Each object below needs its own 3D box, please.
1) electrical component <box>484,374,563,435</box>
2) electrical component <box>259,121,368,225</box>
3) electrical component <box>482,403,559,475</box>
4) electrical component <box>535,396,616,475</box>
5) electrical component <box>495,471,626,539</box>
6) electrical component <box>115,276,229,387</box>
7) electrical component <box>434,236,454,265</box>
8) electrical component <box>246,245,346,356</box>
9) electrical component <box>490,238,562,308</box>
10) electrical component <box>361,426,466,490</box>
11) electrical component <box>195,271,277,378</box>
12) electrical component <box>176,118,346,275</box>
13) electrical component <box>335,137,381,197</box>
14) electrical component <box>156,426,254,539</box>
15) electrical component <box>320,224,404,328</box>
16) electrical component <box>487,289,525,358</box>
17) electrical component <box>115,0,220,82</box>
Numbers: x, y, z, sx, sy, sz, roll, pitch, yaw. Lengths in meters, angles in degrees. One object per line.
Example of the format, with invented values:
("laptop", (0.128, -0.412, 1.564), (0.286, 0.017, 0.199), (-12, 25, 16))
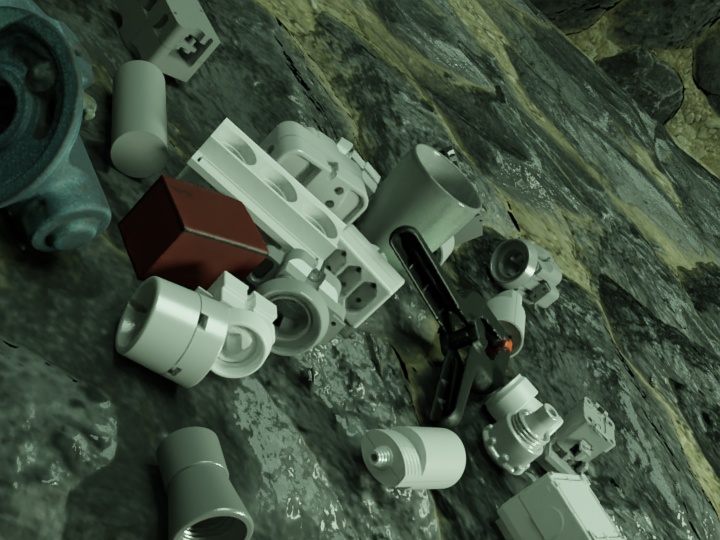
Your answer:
("electrical component", (0.141, 0.124, 0.928), (0.055, 0.045, 0.045), (50, 24, 8))
("electrical component", (-0.043, -0.083, 0.938), (0.095, 0.054, 0.059), (32, 27, -30))
("electrical component", (0.135, 0.134, 0.880), (0.048, 0.062, 0.048), (37, 25, -21))
("electrical component", (0.190, 0.149, 0.946), (0.042, 0.064, 0.081), (44, 23, -8))
("electrical component", (0.154, 0.197, 0.821), (0.096, 0.061, 0.061), (21, 33, -58))
("electrical component", (-0.112, 0.035, 0.637), (0.047, 0.055, 0.055), (28, 29, -27))
("electrical component", (0.069, -0.026, 1.048), (0.043, 0.043, 0.081), (46, 23, 0))
("electrical component", (-0.048, 0.025, 0.756), (0.078, 0.058, 0.057), (41, 21, -11))
("electrical component", (0.179, -0.001, 1.175), (0.057, 0.058, 0.078), (27, 30, -44))
("electrical component", (0.033, 0.129, 0.741), (0.081, 0.043, 0.043), (13, 40, -52))
("electrical component", (-0.082, 0.038, 0.695), (0.066, 0.048, 0.055), (36, 18, -22))
("electrical component", (-0.079, -0.045, 0.807), (0.121, 0.063, 0.078), (42, 24, -11))
("electrical component", (-0.015, -0.090, 1.010), (0.055, 0.048, 0.066), (49, 23, -13))
("electrical component", (-0.085, 0.116, 0.570), (0.044, 0.044, 0.065), (26, 26, -39))
("electrical component", (0.000, 0.000, 0.887), (0.065, 0.047, 0.077), (47, 23, 2))
("electrical component", (0.139, 0.049, 1.045), (0.043, 0.043, 0.081), (43, 24, -9))
("electrical component", (-0.170, -0.211, 0.929), (0.050, 0.056, 0.089), (15, 38, -50))
